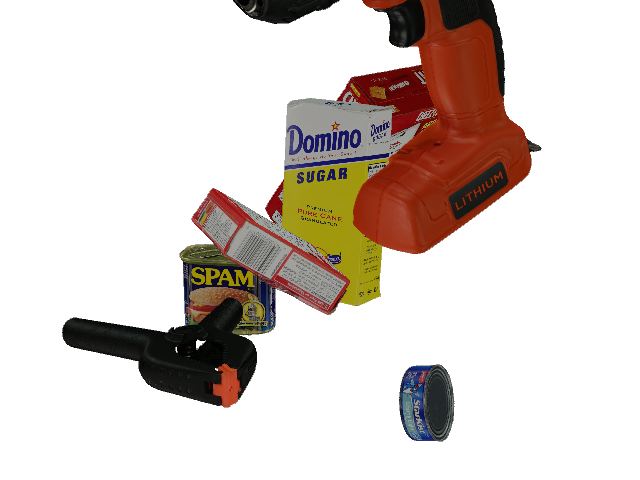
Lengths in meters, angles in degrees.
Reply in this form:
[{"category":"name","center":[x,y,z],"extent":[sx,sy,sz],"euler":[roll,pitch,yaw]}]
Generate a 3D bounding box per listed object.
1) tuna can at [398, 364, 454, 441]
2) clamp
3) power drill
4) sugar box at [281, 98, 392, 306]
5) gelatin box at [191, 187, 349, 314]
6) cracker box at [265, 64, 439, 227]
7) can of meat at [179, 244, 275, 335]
[{"category":"tuna can","center":[0.120,0.183,1.201],"extent":[0.034,0.086,0.086],"euler":[-5,-2,28]},{"category":"clamp","center":[-0.103,0.087,0.884],"extent":[0.164,0.036,0.210],"euler":[-10,15,-31]},{"category":"power drill","center":[0.043,-0.089,0.514],"extent":[0.184,0.187,0.057],"euler":[-33,42,-29]},{"category":"sugar box","center":[0.012,-0.037,0.967],"extent":[0.093,0.176,0.048],"euler":[11,17,34]},{"category":"gelatin box","center":[-0.032,0.007,0.690],"extent":[0.089,0.030,0.073],"euler":[31,4,-29]},{"category":"cracker box","center":[0.052,-0.098,1.198],"extent":[0.163,0.072,0.214],"euler":[-19,-26,-45]},{"category":"can of meat","center":[-0.097,0.053,1.137],"extent":[0.102,0.084,0.057],"euler":[3,16,9]}]
